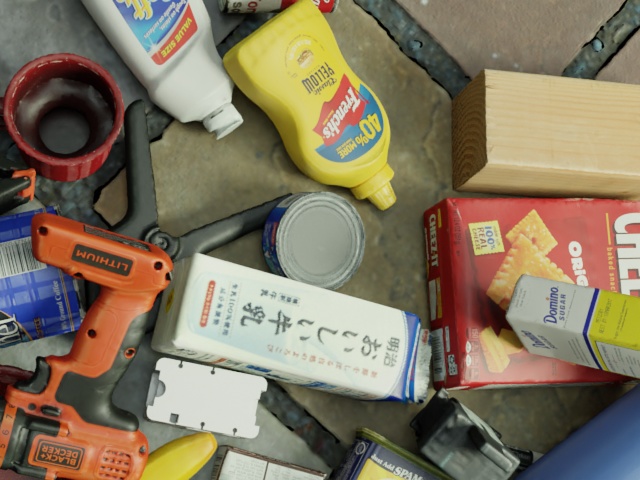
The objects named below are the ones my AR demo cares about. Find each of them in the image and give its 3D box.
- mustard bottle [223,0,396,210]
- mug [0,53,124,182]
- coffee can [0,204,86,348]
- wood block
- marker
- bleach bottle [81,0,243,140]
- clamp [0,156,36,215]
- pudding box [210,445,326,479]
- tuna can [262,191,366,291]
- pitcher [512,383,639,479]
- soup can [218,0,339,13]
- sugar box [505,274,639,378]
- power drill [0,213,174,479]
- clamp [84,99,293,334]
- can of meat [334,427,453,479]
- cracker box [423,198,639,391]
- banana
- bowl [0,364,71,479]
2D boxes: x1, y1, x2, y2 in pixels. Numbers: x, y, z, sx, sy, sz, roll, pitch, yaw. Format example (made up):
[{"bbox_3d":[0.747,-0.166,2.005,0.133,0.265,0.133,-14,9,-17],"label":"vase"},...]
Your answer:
[{"bbox_3d":[0.006,-0.107,0.928,0.096,0.058,0.191,-42,104,-28],"label":"mustard bottle"},{"bbox_3d":[-0.221,-0.097,0.874,0.117,0.082,0.093,4,78,-12],"label":"mug"},{"bbox_3d":[-0.261,0.036,0.827,0.140,0.103,0.103,-13,82,-15],"label":"coffee can"},{"bbox_3d":[0.232,-0.090,0.970,0.206,0.090,0.091,4,77,-12],"label":"wood block"},{"bbox_3d":[0.141,0.182,0.931,0.121,0.020,0.020,16,76,-8],"label":"marker"},{"bbox_3d":[-0.142,-0.203,0.925,0.102,0.068,0.251,-34,90,-18],"label":"bleach bottle"},{"bbox_3d":[-0.315,-0.037,0.844,0.171,0.039,0.120,4,51,-11],"label":"clamp"},{"bbox_3d":[-0.052,0.233,0.868,0.090,0.039,0.113,18,77,-9],"label":"pudding box"},{"bbox_3d":[-0.006,0.001,0.914,0.086,0.034,0.086,-2,94,-28],"label":"tuna can"},{"bbox_3d":[0.261,0.203,0.876,0.243,0.149,0.145,-39,82,-4],"label":"pitcher"},{"bbox_3d":[-0.038,-0.237,0.951,0.102,0.069,0.068,-3,79,-13],"label":"soup can"},{"bbox_3d":[0.239,0.074,0.817,0.176,0.093,0.048,14,73,28],"label":"sugar box"},{"bbox_3d":[-0.196,0.079,0.771,0.184,0.057,0.188,16,97,-18],"label":"power drill"},{"bbox_3d":[-0.125,0.005,0.899,0.164,0.036,0.210,25,75,-11],"label":"clamp"},{"bbox_3d":[0.058,0.217,0.886,0.102,0.057,0.084,30,76,-4],"label":"can of meat"},{"bbox_3d":[0.205,0.048,0.945,0.213,0.072,0.164,0,79,-13],"label":"cracker box"},{"bbox_3d":[-0.151,0.229,0.823,0.070,0.037,0.197,23,76,14],"label":"banana"},{"bbox_3d":[-0.255,0.178,0.824,0.162,0.055,0.162,2,78,-12],"label":"bowl"}]
